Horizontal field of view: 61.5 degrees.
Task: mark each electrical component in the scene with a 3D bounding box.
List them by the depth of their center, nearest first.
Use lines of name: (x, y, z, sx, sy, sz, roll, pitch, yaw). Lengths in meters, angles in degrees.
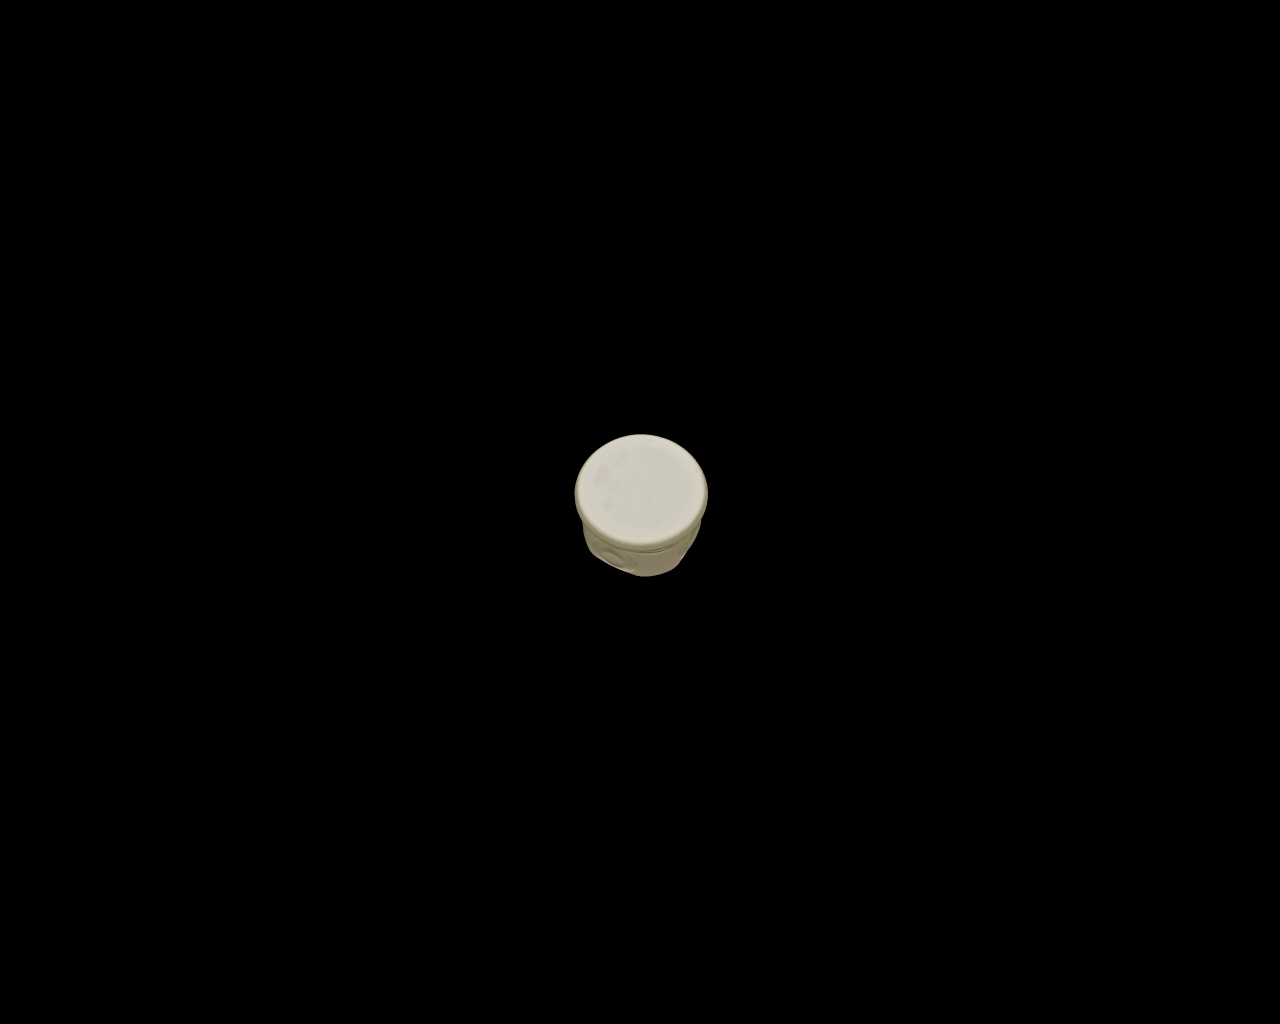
electrical component: (0.001, -0.003, 0.650, 0.080, 0.080, 0.051, 0, -30, 0)
